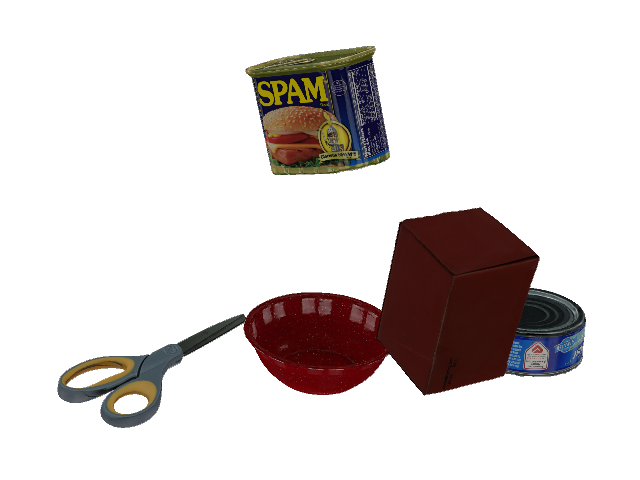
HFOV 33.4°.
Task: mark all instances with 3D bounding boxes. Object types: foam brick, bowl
[{"bbox_3d":[0.067,0.030,0.542,0.052,0.078,0.051,-9,38,-27],"label":"foam brick"},{"bbox_3d":[0.000,0.115,1.120,0.162,0.055,0.162,3,25,-1],"label":"bowl"}]

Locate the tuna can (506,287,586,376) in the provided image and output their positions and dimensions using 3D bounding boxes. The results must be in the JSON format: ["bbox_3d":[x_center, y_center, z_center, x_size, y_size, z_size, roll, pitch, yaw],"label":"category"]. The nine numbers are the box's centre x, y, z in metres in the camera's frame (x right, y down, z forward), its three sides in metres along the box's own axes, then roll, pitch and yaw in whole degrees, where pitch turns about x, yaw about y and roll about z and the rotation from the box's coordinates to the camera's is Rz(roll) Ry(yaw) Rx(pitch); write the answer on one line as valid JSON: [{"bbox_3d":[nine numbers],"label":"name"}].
[{"bbox_3d":[0.148,0.065,0.775,0.086,0.034,0.086,1,21,-1],"label":"tuna can"}]

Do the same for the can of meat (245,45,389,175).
[{"bbox_3d":[-0.001,-0.096,0.805,0.102,0.084,0.057,2,21,41],"label":"can of meat"}]

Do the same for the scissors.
[{"bbox_3d":[-0.129,0.114,0.939,0.201,0.016,0.096,-14,37,-32],"label":"scissors"}]
